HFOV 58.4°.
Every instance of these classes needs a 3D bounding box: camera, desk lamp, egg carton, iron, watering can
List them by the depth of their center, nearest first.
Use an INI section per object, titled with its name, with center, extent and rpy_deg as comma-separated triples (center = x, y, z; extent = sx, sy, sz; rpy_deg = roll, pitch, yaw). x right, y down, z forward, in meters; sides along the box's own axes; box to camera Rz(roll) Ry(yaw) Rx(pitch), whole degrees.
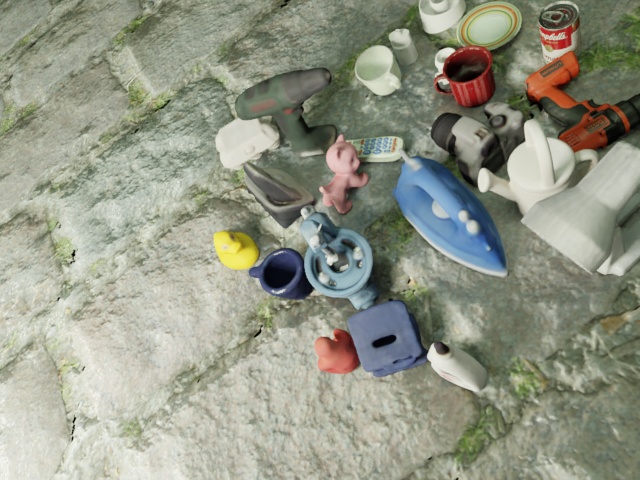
[desk lamp]
center = 0.398, -0.032, 0.815
extent = 0.203, 0.214, 0.117
rpy_deg = -44, 53, -1
[watering can]
center = 0.340, -0.108, 0.897
extent = 0.173, 0.195, 0.100
rpy_deg = -34, 54, 6
[iron]
center = 0.219, -0.053, 0.962
extent = 0.118, 0.142, 0.257
rpy_deg = -40, 54, 2
[camera]
center = 0.276, -0.195, 1.035
extent = 0.143, 0.101, 0.136
rpy_deg = -47, 54, -3
[egg carton]
center = -0.163, -0.226, 1.291
extent = 0.150, 0.070, 0.107
rpy_deg = -30, 55, 10

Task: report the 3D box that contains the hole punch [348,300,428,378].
[hole punch]
center = 0.111, 0.161, 0.931
extent = 0.108, 0.091, 0.101
rpy_deg = -22, 56, 15

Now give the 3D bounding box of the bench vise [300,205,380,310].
[bench vise]
center = 0.001, 0.013, 0.986
extent = 0.206, 0.220, 0.121
rpy_deg = 36, 84, 36

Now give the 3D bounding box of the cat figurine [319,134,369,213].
[cat figurine]
center = 0.038, -0.135, 1.111
extent = 0.067, 0.118, 0.128
rpy_deg = 22, 76, 34

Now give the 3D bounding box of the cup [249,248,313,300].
[cup]
center = -0.065, 0.074, 1.065
extent = 0.117, 0.095, 0.092
rpy_deg = -3, 63, 26

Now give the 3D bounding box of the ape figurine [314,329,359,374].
[ape figurine]
center = 0.021, 0.186, 0.962
extent = 0.078, 0.092, 0.076
rpy_deg = -45, 54, -2

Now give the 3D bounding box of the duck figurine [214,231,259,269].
[duck figurine]
center = -0.184, 0.009, 1.165
extent = 0.104, 0.086, 0.077
rpy_deg = 26, 78, 35

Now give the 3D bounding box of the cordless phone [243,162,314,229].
[cordless phone]
center = -0.105, -0.118, 1.132
extent = 0.094, 0.186, 0.147
rpy_deg = -48, 54, -3

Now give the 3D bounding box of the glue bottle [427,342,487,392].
[glue bottle]
center = 0.191, 0.176, 0.832
extent = 0.077, 0.174, 0.037
rpy_deg = 15, 72, 32

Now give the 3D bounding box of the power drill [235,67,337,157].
[power drill]
center = -0.047, -0.260, 1.165
extent = 0.229, 0.209, 0.075
rpy_deg = -4, 63, 25
